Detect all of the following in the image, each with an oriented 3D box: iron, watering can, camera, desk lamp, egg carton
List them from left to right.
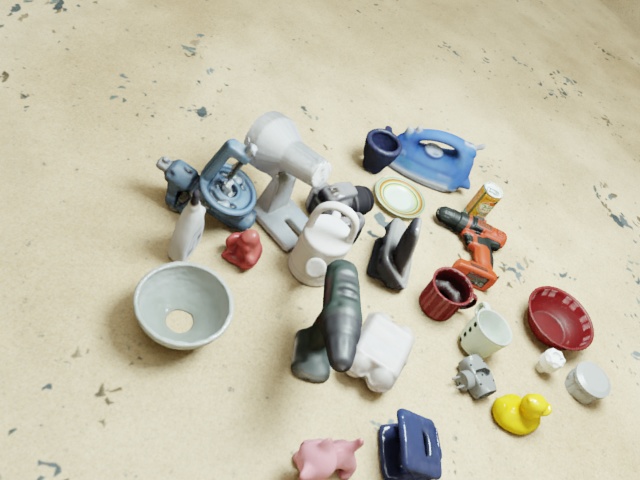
[{"bbox_3d":[-0.066,-0.123,1.154,0.118,0.213,0.203,-31,70,-37],"label":"desk lamp"},{"bbox_3d":[0.012,0.005,1.099,0.101,0.194,0.172,8,51,-17],"label":"watering can"},{"bbox_3d":[0.061,-0.071,1.242,0.137,0.100,0.143,-16,61,-32],"label":"camera"},{"bbox_3d":[0.111,0.207,1.065,0.107,0.069,0.150,32,48,3],"label":"egg carton"},{"bbox_3d":[0.276,-0.223,1.427,0.258,0.141,0.118,18,49,-9],"label":"iron"}]

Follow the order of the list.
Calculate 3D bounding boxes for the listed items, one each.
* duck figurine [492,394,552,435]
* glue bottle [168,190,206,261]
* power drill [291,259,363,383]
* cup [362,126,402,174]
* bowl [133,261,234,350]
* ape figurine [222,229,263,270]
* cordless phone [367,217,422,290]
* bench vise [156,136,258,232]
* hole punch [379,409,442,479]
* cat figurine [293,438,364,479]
[{"bbox_3d":[0.387,0.319,1.083,0.105,0.086,0.077,13,50,-13],"label":"duck figurine"},{"bbox_3d":[-0.235,-0.032,1.038,0.037,0.173,0.078,29,48,1],"label":"glue bottle"},{"bbox_3d":[0.016,0.156,0.972,0.076,0.208,0.229,15,49,-11],"label":"power drill"},{"bbox_3d":[0.144,-0.218,1.398,0.092,0.095,0.118,23,48,-5],"label":"cup"},{"bbox_3d":[-0.235,0.123,0.981,0.168,0.074,0.167,12,50,-14],"label":"bowl"},{"bbox_3d":[-0.141,0.011,1.098,0.076,0.092,0.077,-8,57,-28],"label":"ape figurine"},{"bbox_3d":[0.177,0.001,1.179,0.094,0.185,0.147,20,49,-7],"label":"cordless phone"},{"bbox_3d":[-0.206,-0.115,1.084,0.208,0.219,0.121,9,51,-16],"label":"bench vise"},{"bbox_3d":[0.160,0.346,0.962,0.101,0.091,0.108,10,51,-15],"label":"hole punch"},{"bbox_3d":[0.011,0.336,0.888,0.128,0.117,0.067,-8,57,-28],"label":"cat figurine"}]
